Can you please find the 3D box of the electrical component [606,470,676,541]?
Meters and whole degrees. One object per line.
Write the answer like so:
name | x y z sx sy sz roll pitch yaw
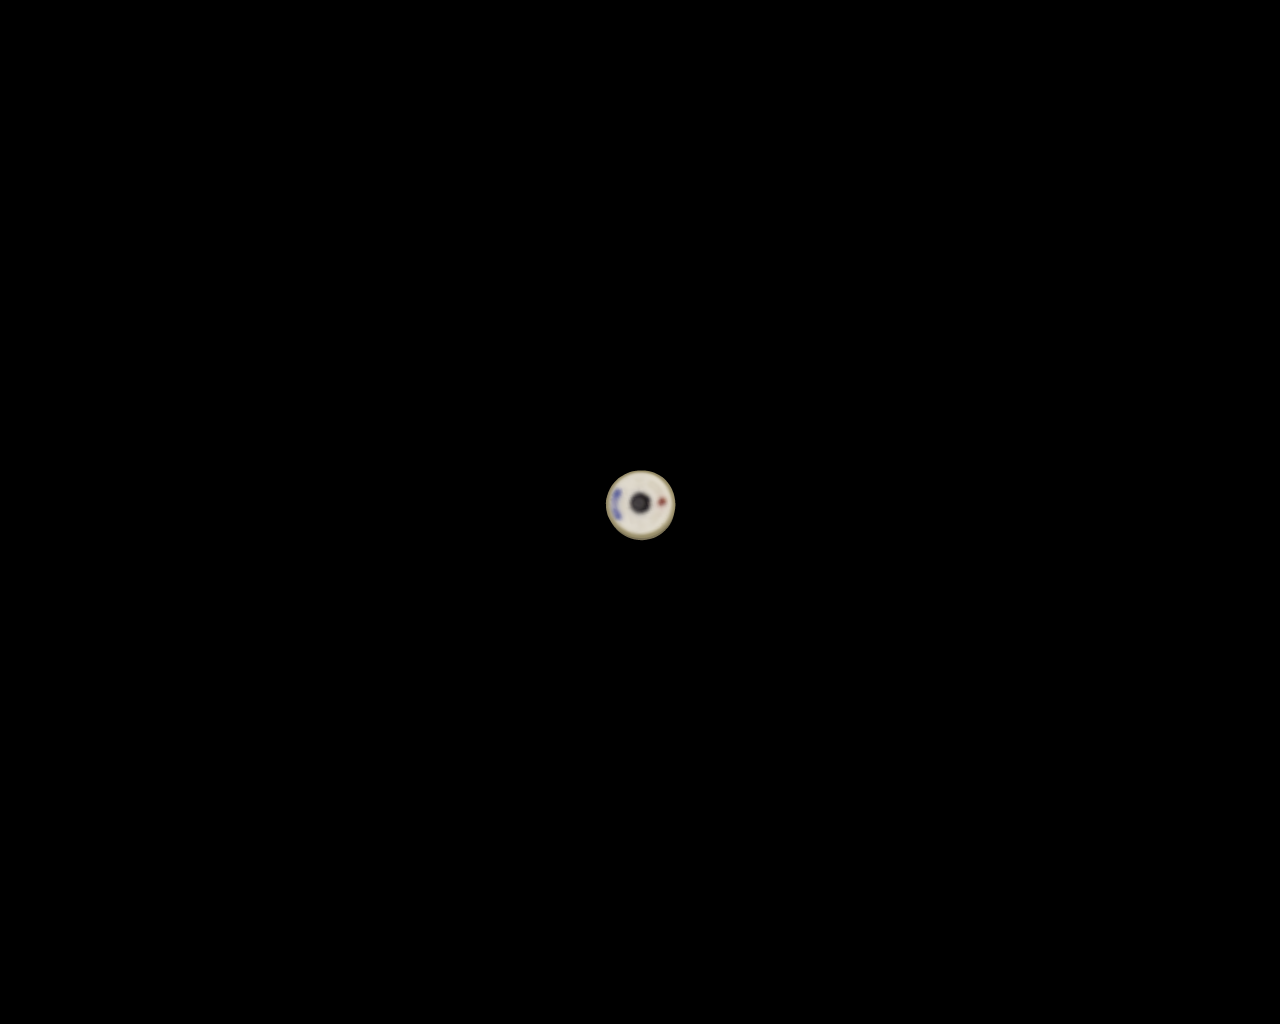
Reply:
electrical component | 0.001 -0.003 0.650 0.040 0.040 0.078 0 -4 0
